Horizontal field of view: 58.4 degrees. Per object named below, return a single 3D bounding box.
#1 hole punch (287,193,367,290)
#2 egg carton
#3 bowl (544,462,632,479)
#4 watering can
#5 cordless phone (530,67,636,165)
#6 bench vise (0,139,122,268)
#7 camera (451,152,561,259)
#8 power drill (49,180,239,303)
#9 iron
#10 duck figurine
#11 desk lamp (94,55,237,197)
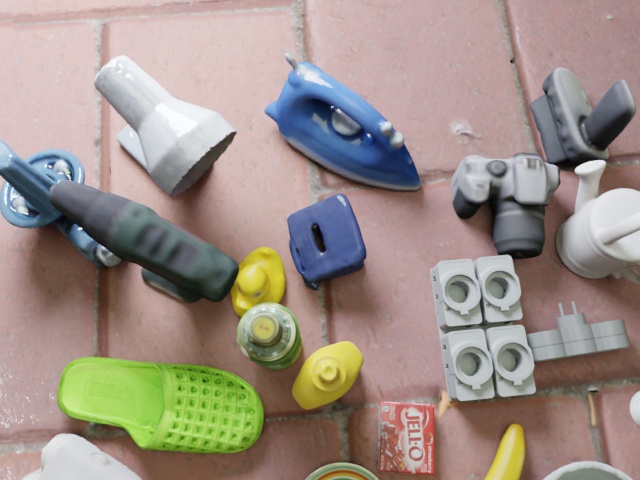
[{"bbox_3d":[0.007,0.003,0.797,0.101,0.091,0.108,-17,76,-5],"label":"hole punch"},{"bbox_3d":[-0.297,0.319,0.720,0.150,0.069,0.107,28,77,7],"label":"egg carton"},{"bbox_3d":[0.328,0.362,0.715,0.167,0.075,0.167,0,75,-1],"label":"bowl"},{"bbox_3d":[0.392,-0.022,0.756,0.172,0.194,0.101,41,78,10],"label":"watering can"},{"bbox_3d":[0.382,-0.195,0.806,0.094,0.185,0.147,-16,76,-5],"label":"cordless phone"},{"bbox_3d":[-0.336,-0.059,0.742,0.207,0.220,0.121,24,76,6],"label":"bench vise"},{"bbox_3d":[0.266,-0.048,0.809,0.143,0.101,0.137,3,75,0],"label":"camera"},{"bbox_3d":[-0.207,0.015,0.730,0.229,0.208,0.076,25,76,6],"label":"power drill"},{"bbox_3d":[0.047,-0.168,0.817,0.258,0.141,0.119,34,77,8],"label":"iron"},{"bbox_3d":[-0.088,0.055,0.784,0.077,0.086,0.104,17,76,4],"label":"duck figurine"},{"bbox_3d":[-0.208,-0.141,0.768,0.203,0.213,0.118,42,79,10],"label":"desk lamp"}]
